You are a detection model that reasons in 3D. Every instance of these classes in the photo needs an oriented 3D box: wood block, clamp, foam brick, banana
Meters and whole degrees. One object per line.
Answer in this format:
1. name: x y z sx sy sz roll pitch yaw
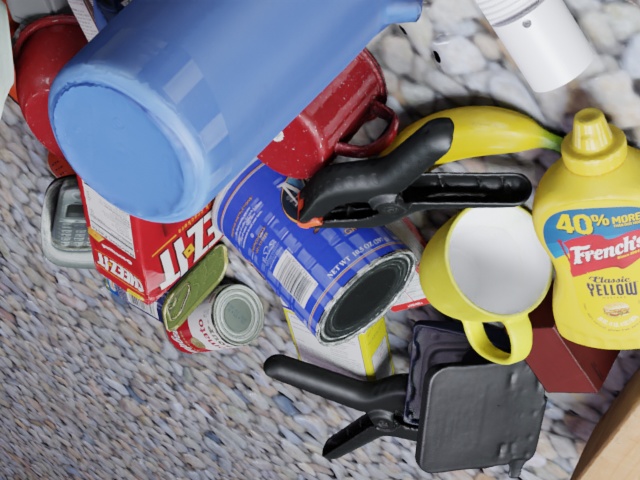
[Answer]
1. wood block: 0.272 0.155 0.832 0.091 0.090 0.206 29 147 12
2. clamp: 0.056 0.157 1.027 0.210 0.036 0.164 -10 134 32
3. foam brick: 0.192 0.078 0.847 0.051 0.053 0.078 -7 127 49
4. clamp: 0.061 -0.036 0.761 0.120 0.039 0.172 28 150 -37
5. banana: 0.089 -0.061 0.786 0.069 0.037 0.198 50 146 -19

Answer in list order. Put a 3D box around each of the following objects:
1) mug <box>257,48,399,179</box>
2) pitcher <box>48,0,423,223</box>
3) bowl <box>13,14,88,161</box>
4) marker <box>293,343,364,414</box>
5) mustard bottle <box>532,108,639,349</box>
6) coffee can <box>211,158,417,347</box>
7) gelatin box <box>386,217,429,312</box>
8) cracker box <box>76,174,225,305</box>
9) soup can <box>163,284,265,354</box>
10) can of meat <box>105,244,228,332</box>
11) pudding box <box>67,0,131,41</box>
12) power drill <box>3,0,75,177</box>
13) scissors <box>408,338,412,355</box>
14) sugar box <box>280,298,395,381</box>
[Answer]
1. mug: 0.001 -0.094 0.788 0.117 0.081 0.093 27 147 16
2. pitcher: -0.061 -0.127 0.655 0.149 0.242 0.145 -11 121 44
3. bowl: -0.193 -0.110 0.897 0.162 0.055 0.162 13 143 10
4. marker: 0.015 0.141 1.135 0.121 0.020 0.020 46 147 -13
5. mustard bottle: 0.196 -0.008 0.724 0.096 0.058 0.191 -2 132 24
6. coffee can: -0.006 0.001 0.859 0.140 0.102 0.103 47 153 25
7. gelatin box: 0.064 0.017 0.918 0.089 0.030 0.073 49 147 -13
8. cracker box: -0.110 -0.070 0.848 0.072 0.164 0.214 34 149 20
9. soup can: -0.114 0.086 1.148 0.102 0.068 0.068 -14 122 51
10. can of meat: -0.157 0.031 1.089 0.084 0.102 0.057 28 146 20
11. pudding box: -0.131 -0.198 0.758 0.039 0.113 0.090 15 141 39
12. power drill: -0.247 -0.144 0.994 0.187 0.057 0.185 49 141 -16
13. scissors: 0.109 0.144 1.046 0.096 0.016 0.202 34 147 1
14. sugar box: 0.015 0.076 1.027 0.093 0.048 0.176 17 141 25
